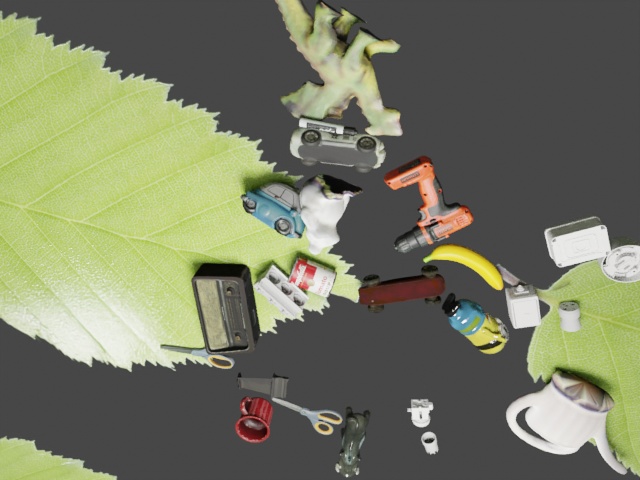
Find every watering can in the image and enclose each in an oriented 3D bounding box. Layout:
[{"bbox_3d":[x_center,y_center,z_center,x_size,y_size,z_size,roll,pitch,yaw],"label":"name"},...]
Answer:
[{"bbox_3d":[0.643,0.451,1.274,0.347,0.220,0.106,21,25,-2],"label":"watering can"}]

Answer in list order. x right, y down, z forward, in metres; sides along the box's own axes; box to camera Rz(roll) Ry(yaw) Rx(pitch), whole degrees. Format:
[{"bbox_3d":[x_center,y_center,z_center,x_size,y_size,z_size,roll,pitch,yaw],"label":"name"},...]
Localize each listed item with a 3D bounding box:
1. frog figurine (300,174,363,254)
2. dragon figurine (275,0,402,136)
[{"bbox_3d":[0.003,-0.056,1.110,0.123,0.156,0.139,31,28,10],"label":"frog figurine"},{"bbox_3d":[0.000,-0.336,1.008,0.409,0.238,0.125,29,33,-5],"label":"dragon figurine"}]
